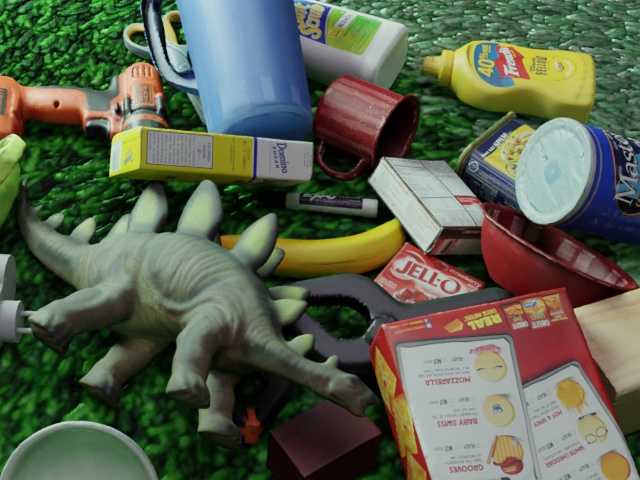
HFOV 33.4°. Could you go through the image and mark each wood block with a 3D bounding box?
[{"bbox_3d":[0.310,0.095,0.937,0.205,0.091,0.090,-15,52,-18],"label":"wood block"}]

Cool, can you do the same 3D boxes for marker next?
[{"bbox_3d":[-0.002,-0.037,1.078,0.121,0.020,0.020,6,47,0],"label":"marker"}]

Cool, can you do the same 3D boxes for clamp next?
[{"bbox_3d":[-0.074,0.099,0.934,0.120,0.039,0.171,0,41,4],"label":"clamp"},{"bbox_3d":[0.061,0.078,0.934,0.210,0.036,0.164,26,63,8],"label":"clamp"}]

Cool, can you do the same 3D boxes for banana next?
[{"bbox_3d":[0.002,0.010,1.028,0.197,0.037,0.070,-8,30,-14],"label":"banana"}]

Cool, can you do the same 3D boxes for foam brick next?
[{"bbox_3d":[0.002,0.170,0.867,0.078,0.051,0.053,-25,53,-25],"label":"foam brick"}]

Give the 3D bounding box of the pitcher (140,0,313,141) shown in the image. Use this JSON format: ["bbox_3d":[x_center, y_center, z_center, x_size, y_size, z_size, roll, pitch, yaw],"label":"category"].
[{"bbox_3d":[-0.091,-0.209,1.131,0.144,0.149,0.243,4,62,-32],"label":"pitcher"}]

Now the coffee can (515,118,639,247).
[{"bbox_3d":[0.275,-0.053,1.029,0.140,0.103,0.103,11,42,-29],"label":"coffee can"}]

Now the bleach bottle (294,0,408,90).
[{"bbox_3d":[-0.030,-0.237,1.232,0.251,0.068,0.102,20,53,17],"label":"bleach bottle"}]

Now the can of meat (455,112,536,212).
[{"bbox_3d":[0.202,-0.074,1.107,0.084,0.057,0.102,37,55,23],"label":"can of meat"}]

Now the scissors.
[{"bbox_3d":[-0.175,-0.195,1.210,0.096,0.016,0.202,-3,48,-6],"label":"scissors"}]

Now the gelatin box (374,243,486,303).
[{"bbox_3d":[0.098,0.050,0.999,0.089,0.030,0.073,29,52,19],"label":"gelatin box"}]

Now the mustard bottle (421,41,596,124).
[{"bbox_3d":[0.210,-0.184,1.206,0.191,0.058,0.096,9,50,3],"label":"mustard bottle"}]

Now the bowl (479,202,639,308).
[{"bbox_3d":[0.209,0.027,0.986,0.162,0.055,0.162,24,15,-7],"label":"bowl"}]

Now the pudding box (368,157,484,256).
[{"bbox_3d":[0.113,-0.034,1.054,0.089,0.039,0.114,-1,41,-39],"label":"pudding box"}]

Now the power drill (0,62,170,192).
[{"bbox_3d":[-0.249,-0.114,1.102,0.187,0.057,0.184,-1,44,-10],"label":"power drill"}]

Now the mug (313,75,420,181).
[{"bbox_3d":[0.040,-0.112,1.111,0.082,0.093,0.117,26,74,24],"label":"mug"}]

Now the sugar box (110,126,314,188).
[{"bbox_3d":[-0.104,-0.076,1.024,0.176,0.093,0.048,5,87,-27],"label":"sugar box"}]

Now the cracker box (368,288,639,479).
[{"bbox_3d":[0.147,0.158,0.845,0.164,0.072,0.214,-11,66,-13],"label":"cracker box"}]
